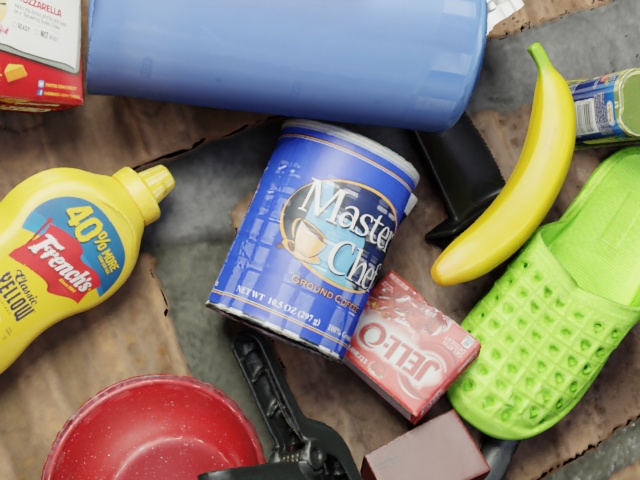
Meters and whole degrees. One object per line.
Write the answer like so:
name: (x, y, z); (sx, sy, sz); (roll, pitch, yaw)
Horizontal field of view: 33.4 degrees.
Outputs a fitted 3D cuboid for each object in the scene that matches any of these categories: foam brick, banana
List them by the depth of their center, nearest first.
foam brick: (0.075, 0.168, 0.777); (0.078, 0.051, 0.053); (-24, 67, -11)
banana: (0.146, -0.045, 0.793); (0.069, 0.037, 0.198); (25, 79, -9)

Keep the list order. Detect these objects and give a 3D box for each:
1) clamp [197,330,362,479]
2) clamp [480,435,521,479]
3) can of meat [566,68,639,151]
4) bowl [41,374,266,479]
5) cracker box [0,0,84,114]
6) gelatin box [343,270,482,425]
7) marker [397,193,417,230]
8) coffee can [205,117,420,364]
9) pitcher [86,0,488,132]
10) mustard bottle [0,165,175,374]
clamp: (-0.022, 0.157, 0.733); (0.171, 0.039, 0.120); (51, 43, -27)
clamp: (0.117, 0.211, 0.817); (0.209, 0.036, 0.164); (-17, 87, -16)
can of meat: (0.250, -0.105, 0.840); (0.102, 0.084, 0.057); (-7, 93, -21)
bowl: (-0.105, 0.174, 0.723); (0.161, 0.055, 0.162); (0, 91, -21)
cracker box: (-0.225, -0.188, 0.632); (0.163, 0.072, 0.214); (-3, 91, -53)
gelatin box: (0.060, 0.077, 0.776); (0.089, 0.030, 0.073); (40, 75, 19)
marker: (0.033, 0.014, 0.793); (0.020, 0.020, 0.121); (38, 78, -17)
coffee can: (-0.005, 0.001, 0.734); (0.102, 0.103, 0.140); (26, 82, -19)
pitcher: (-0.021, -0.143, 0.668); (0.242, 0.149, 0.145); (8, 108, -9)
mustard bottle: (-0.176, 0.009, 0.689); (0.191, 0.058, 0.096); (-36, 123, -18)
